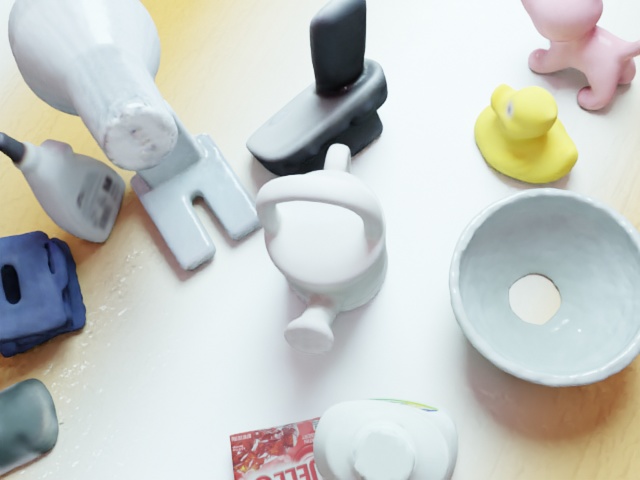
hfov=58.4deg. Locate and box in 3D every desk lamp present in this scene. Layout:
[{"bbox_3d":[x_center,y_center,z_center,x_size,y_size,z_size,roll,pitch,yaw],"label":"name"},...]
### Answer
[{"bbox_3d":[-0.156,-0.102,0.509,0.118,0.214,0.203,-35,72,-4],"label":"desk lamp"}]

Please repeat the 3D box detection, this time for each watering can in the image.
[{"bbox_3d":[0.007,0.002,0.469,0.101,0.194,0.173,-16,72,2],"label":"watering can"}]

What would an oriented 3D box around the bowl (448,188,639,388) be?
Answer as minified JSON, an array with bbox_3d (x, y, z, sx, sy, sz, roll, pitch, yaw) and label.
[{"bbox_3d":[0.193,0.044,0.496,0.167,0.075,0.167,-2,73,6],"label":"bowl"}]

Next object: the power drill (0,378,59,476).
[{"bbox_3d":[-0.309,0.152,0.455,0.229,0.208,0.075,-27,72,-1],"label":"power drill"}]

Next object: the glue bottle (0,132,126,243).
[{"bbox_3d":[-0.239,-0.056,0.527,0.037,0.173,0.078,12,75,11],"label":"glue bottle"}]

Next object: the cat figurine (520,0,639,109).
[{"bbox_3d":[0.248,-0.201,0.540,0.127,0.118,0.067,40,82,16],"label":"cat figurine"}]

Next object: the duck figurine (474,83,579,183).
[{"bbox_3d":[0.197,-0.106,0.535,0.104,0.086,0.077,41,82,16],"label":"duck figurine"}]

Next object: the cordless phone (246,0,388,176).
[{"bbox_3d":[-0.009,-0.137,0.517,0.147,0.185,0.094,-44,73,-7],"label":"cordless phone"}]

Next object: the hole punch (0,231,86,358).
[{"bbox_3d":[-0.292,0.046,0.546,0.101,0.091,0.108,-23,72,0],"label":"hole punch"}]
